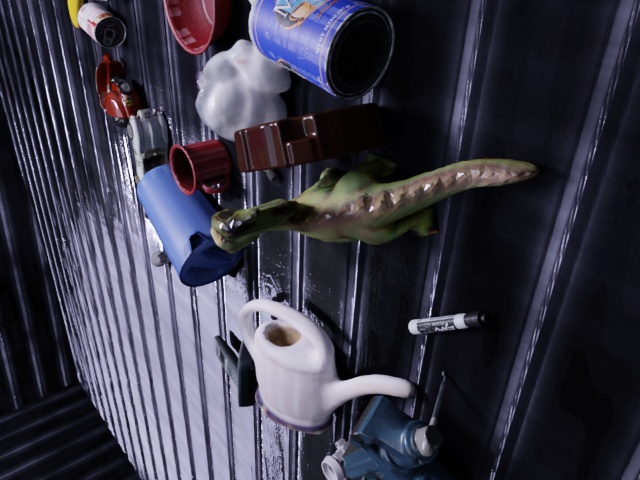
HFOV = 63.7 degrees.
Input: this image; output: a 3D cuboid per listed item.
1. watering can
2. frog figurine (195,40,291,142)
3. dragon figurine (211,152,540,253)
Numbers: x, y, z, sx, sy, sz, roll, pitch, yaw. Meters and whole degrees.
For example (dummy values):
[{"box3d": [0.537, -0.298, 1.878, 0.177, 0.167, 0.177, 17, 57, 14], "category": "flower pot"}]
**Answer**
[{"box3d": [-0.010, 0.227, 0.839, 0.350, 0.105, 0.220, 24, 126, 34], "category": "watering can"}, {"box3d": [-0.094, -0.208, 0.720, 0.158, 0.125, 0.135, -14, 129, 45], "category": "frog figurine"}, {"box3d": [0.002, -0.029, 0.578, 0.407, 0.245, 0.122, -13, 93, 56], "category": "dragon figurine"}]
